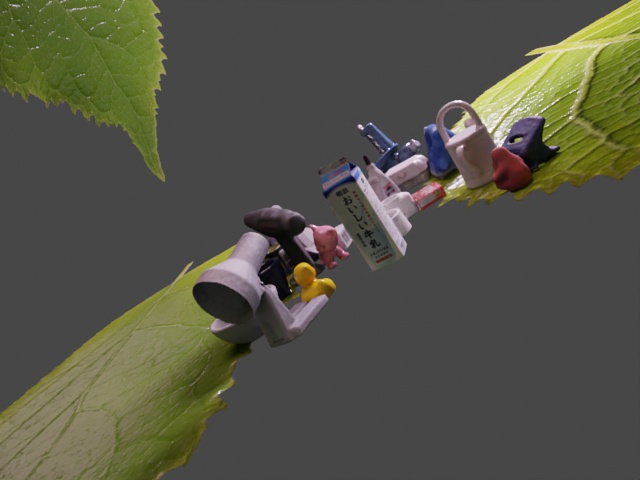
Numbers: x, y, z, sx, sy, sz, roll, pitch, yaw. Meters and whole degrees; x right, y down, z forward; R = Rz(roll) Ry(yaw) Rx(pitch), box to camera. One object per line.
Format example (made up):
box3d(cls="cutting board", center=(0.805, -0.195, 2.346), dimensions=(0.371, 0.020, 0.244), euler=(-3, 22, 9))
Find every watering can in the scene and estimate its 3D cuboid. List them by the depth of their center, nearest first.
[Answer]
box3d(cls="watering can", center=(0.334, -0.225, 1.297), dimensions=(0.101, 0.194, 0.173), euler=(-30, 12, 14))

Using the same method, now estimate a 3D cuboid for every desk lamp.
box3d(cls="desk lamp", center=(-0.117, 0.103, 1.103), dimensions=(0.117, 0.214, 0.204), euler=(-22, 16, 40))

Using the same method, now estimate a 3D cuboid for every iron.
box3d(cls="iron", center=(0.330, -0.263, 1.588), dimensions=(0.118, 0.141, 0.258), euler=(-32, 12, 3))

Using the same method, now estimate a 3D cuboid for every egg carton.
box3d(cls="egg carton", center=(0.250, -0.187, 1.665), dimensions=(0.150, 0.069, 0.107), euler=(-28, 13, 23))

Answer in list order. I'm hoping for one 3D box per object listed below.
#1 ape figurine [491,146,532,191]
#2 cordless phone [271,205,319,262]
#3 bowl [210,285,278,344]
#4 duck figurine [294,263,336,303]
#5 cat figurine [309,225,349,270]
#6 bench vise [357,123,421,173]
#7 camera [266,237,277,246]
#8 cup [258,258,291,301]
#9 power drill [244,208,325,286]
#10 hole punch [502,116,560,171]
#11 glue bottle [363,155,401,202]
box3d(cls="ape figurine", center=(0.370, -0.145, 1.131), dimensions=(0.078, 0.092, 0.076), euler=(-33, 12, -3))
box3d(cls="cordless phone", center=(-0.061, -0.030, 1.559), dimensions=(0.094, 0.185, 0.148), euler=(-28, 13, 20))
box3d(cls="bowl", center=(-0.149, 0.174, 1.242), dimensions=(0.167, 0.075, 0.167), euler=(-31, 12, 8))
box3d(cls="duck figurine", center=(-0.020, 0.088, 1.222), dimensions=(0.078, 0.086, 0.104), euler=(-38, 13, -24))
box3d(cls="cat figurine", center=(0.013, 0.005, 1.393), dimensions=(0.067, 0.118, 0.127), euler=(-35, 12, -11))
box3d(cls="bench vise", center=(0.219, -0.287, 1.780), dimensions=(0.207, 0.220, 0.122), euler=(-25, 15, 33))
box3d(cls="camera", center=(-0.195, 0.040, 1.831), dimensions=(0.136, 0.101, 0.143), euler=(-25, 14, 32))
box3d(cls="cup", center=(-0.121, 0.106, 1.393), dimensions=(0.092, 0.095, 0.117), euler=(-39, 13, -26))
box3d(cls="power drill", center=(-0.087, 0.009, 1.416), dimensions=(0.076, 0.208, 0.229), euler=(-40, 14, -29))
box3d(cls="hole punch", center=(0.427, -0.198, 1.201), dimensions=(0.101, 0.091, 0.108), euler=(-35, 12, -12))
box3d(cls="glue bottle", center=(0.157, -0.146, 1.489), dimensions=(0.037, 0.173, 0.078), euler=(-19, 19, 48))
